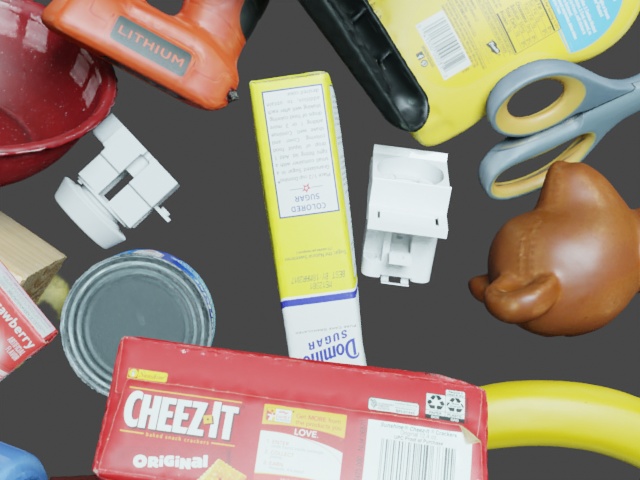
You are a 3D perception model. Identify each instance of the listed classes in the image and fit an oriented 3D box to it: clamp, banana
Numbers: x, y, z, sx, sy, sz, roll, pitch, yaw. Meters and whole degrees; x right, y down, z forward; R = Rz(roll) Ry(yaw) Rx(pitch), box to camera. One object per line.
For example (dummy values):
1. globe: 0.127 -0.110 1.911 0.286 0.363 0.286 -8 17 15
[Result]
1. clamp: -0.009 -0.139 0.497 0.210 0.165 0.036 28 58 7
2. banana: 0.141 0.115 0.616 0.198 0.037 0.069 14 94 -1

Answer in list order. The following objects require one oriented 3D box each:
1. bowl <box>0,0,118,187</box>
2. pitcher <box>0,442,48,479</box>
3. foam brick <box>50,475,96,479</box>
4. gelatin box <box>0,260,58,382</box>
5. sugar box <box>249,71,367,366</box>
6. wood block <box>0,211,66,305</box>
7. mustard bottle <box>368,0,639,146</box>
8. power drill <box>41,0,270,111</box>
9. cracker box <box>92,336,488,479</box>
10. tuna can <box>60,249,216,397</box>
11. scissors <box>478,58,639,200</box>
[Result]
1. bowl: -0.192 -0.075 0.562 0.162 0.162 0.055 20 127 -1
2. pitcher: -0.272 0.138 0.562 0.243 0.149 0.145 15 87 10
3. foam brick: -0.135 0.182 0.619 0.053 0.051 0.078 -2 96 0
4. gelatin box: -0.186 0.036 0.524 0.073 0.030 0.089 -37 95 5
5. sugar box: -0.004 0.001 0.579 0.048 0.093 0.176 -5 95 2
6. wood block: -0.257 -0.009 0.583 0.206 0.090 0.091 35 96 -3
7. mustard bottle: 0.116 -0.136 0.580 0.191 0.058 0.096 -29 100 4
8. power drill: -0.068 -0.176 0.553 0.184 0.057 0.187 28 91 -19
9. cracker box: -0.017 0.127 0.535 0.164 0.214 0.072 8 61 0
10. tuna can: -0.103 0.048 0.614 0.086 0.034 0.086 0 96 1
11. scissors: 0.170 -0.091 0.582 0.202 0.016 0.096 -33 139 5
